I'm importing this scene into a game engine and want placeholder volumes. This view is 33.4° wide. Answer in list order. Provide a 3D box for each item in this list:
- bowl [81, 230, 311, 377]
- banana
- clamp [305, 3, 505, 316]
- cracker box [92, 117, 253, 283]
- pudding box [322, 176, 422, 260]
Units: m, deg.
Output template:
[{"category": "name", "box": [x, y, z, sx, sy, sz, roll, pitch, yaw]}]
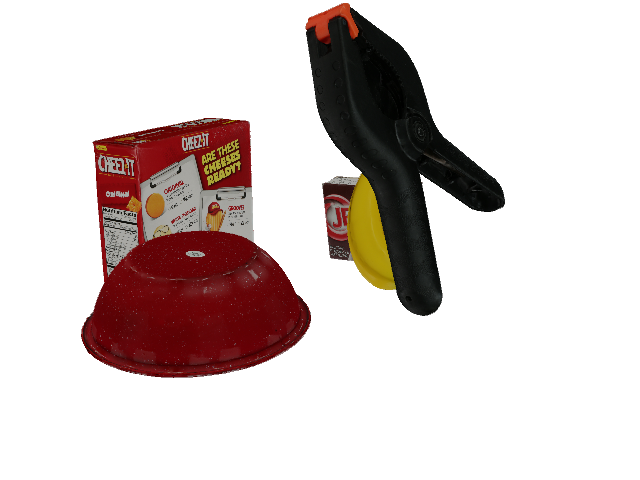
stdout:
[{"category": "bowl", "box": [-0.087, 0.034, 0.745, 0.162, 0.055, 0.162, -2, 21, 0]}, {"category": "banana", "box": [0.058, -0.025, 0.915, 0.069, 0.197, 0.037, 10, -42, -7]}, {"category": "clamp", "box": [0.041, -0.045, 0.591, 0.039, 0.171, 0.120, -21, 29, 37]}, {"category": "cracker box", "box": [-0.143, -0.006, 1.076, 0.072, 0.214, 0.163, 9, 18, 35]}, {"category": "pudding box", "box": [0.061, -0.023, 1.188, 0.114, 0.090, 0.039, 4, 22, 29]}]
